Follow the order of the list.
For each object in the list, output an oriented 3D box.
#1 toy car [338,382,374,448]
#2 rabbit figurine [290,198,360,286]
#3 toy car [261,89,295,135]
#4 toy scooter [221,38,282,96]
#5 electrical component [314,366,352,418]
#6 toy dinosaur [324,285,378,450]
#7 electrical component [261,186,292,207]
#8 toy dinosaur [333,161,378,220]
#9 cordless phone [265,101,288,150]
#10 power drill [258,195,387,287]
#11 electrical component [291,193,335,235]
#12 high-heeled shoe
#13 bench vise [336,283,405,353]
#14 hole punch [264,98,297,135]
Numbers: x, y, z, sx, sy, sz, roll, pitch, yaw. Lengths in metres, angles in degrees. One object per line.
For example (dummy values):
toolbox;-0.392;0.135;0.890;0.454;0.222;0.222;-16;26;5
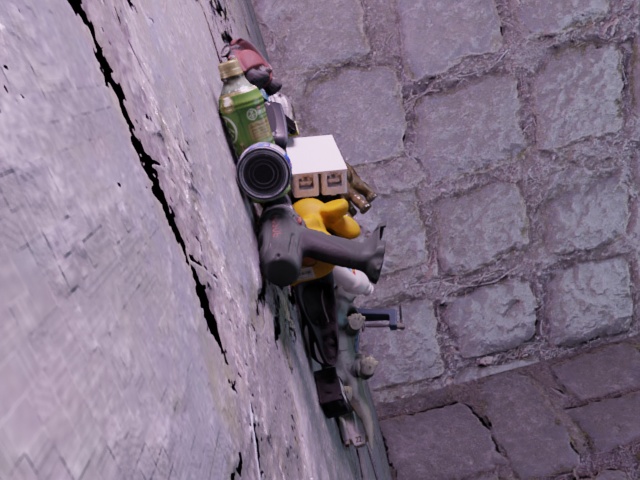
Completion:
toy car;0.076;0.397;1.257;0.202;0.074;0.056;-102;178;-60
rabbit figurine;-0.015;-0.023;1.002;0.173;0.162;0.121;-95;159;-51
toy car;-0.111;-0.294;1.269;0.109;0.103;0.161;61;11;-73
toy scooter;-0.150;-0.355;1.083;0.135;0.075;0.184;51;17;-1
electrical component;0.028;0.309;1.066;0.119;0.048;0.075;71;4;-53
toy dinosaur;0.054;0.265;1.240;0.192;0.131;0.405;97;-12;-74
electrical component;-0.083;-0.085;0.984;0.094;0.063;0.021;71;3;-65
toy dinosaur;0.049;-0.153;1.360;0.198;0.105;0.471;51;11;-7
cordless phone;-0.090;-0.160;1.047;0.184;0.089;0.147;73;3;-47
power drill;0.002;-0.008;0.863;0.232;0.207;0.085;-82;-172;-57
electrical component;-0.011;-0.062;1.180;0.134;0.058;0.115;32;-19;5
high-heeled shoe;0.000;0.119;1.049;0.145;0.086;0.248;-134;-141;-68
bench vise;0.103;0.204;1.416;0.224;0.241;0.128;-79;163;-47
hole punch;-0.121;-0.247;1.148;0.115;0.092;0.142;40;18;-18
